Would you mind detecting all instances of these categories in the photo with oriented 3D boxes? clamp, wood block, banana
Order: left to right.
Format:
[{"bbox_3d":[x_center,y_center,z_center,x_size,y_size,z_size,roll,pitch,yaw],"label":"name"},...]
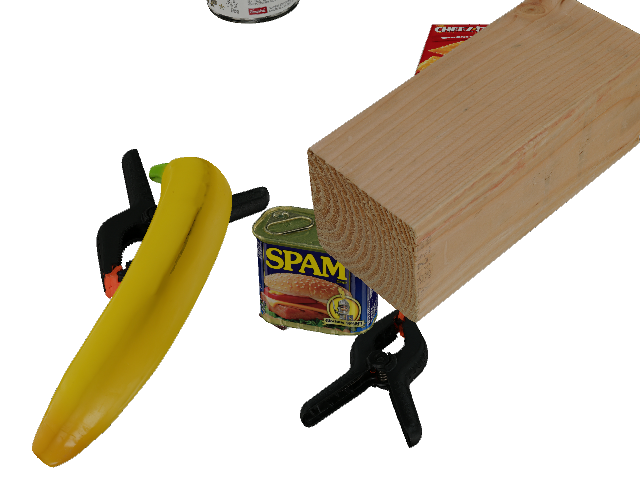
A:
[{"bbox_3d":[-0.167,-0.019,1.058,0.165,0.036,0.209,21,40,17],"label":"clamp"},{"bbox_3d":[-0.080,0.019,0.516,0.037,0.197,0.070,36,-48,-19],"label":"banana"},{"bbox_3d":[0.068,0.136,1.059,0.120,0.039,0.171,19,49,22],"label":"clamp"},{"bbox_3d":[0.100,-0.057,0.656,0.205,0.090,0.091,-36,55,-23],"label":"wood block"}]

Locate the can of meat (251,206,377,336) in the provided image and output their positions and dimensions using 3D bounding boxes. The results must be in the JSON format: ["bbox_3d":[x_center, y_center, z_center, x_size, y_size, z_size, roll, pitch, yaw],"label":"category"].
[{"bbox_3d":[-0.002,0.026,0.866,0.102,0.084,0.057,9,31,17],"label":"can of meat"}]

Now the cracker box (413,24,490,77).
[{"bbox_3d":[0.127,-0.094,0.988,0.072,0.164,0.213,2,27,12],"label":"cracker box"}]

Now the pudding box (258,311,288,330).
[{"bbox_3d":[-0.016,0.043,1.240,0.039,0.090,0.113,33,32,8],"label":"pudding box"}]

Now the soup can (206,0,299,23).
[{"bbox_3d":[-0.049,-0.206,0.713,0.068,0.102,0.068,-2,41,2],"label":"soup can"}]
